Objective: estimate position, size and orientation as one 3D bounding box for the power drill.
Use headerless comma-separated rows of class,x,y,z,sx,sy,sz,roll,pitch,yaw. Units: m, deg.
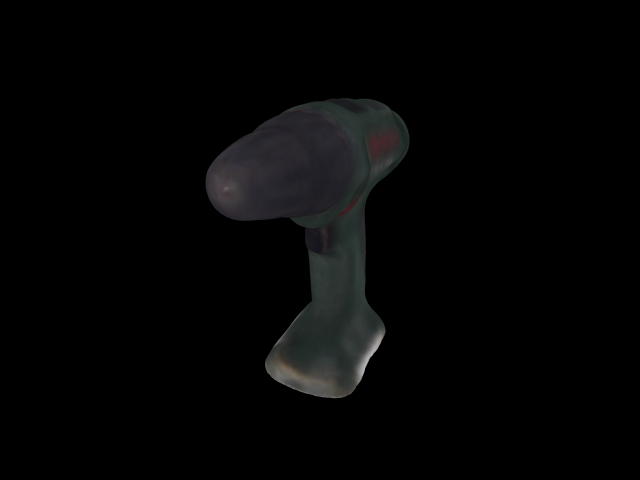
power drill,0.004,0.001,0.400,0.075,0.208,0.230,12,33,20
